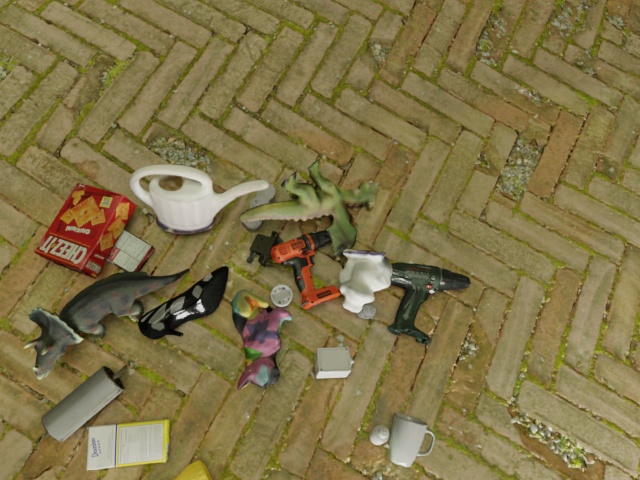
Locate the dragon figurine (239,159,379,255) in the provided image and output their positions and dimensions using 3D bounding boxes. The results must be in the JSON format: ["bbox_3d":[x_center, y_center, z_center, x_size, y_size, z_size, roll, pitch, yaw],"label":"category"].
[{"bbox_3d":[0.004,-0.069,1.365,0.416,0.244,0.120,-37,-8,-32],"label":"dragon figurine"}]

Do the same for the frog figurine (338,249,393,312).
[{"bbox_3d":[0.115,0.106,1.329,0.137,0.160,0.122,5,-2,5],"label":"frog figurine"}]

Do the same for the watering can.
[{"bbox_3d":[-0.307,-0.102,1.319,0.347,0.106,0.219,7,-36,-3],"label":"watering can"}]
